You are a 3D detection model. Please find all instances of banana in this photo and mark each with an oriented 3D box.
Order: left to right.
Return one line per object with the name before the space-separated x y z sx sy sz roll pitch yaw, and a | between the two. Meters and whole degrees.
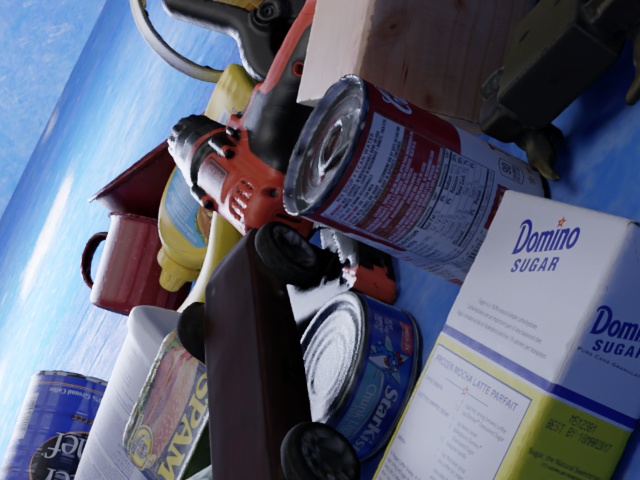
banana | -0.091 0.043 0.820 0.070 0.037 0.198 55 129 39

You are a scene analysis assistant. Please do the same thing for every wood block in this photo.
wood block | 0.062 -0.165 0.557 0.091 0.090 0.206 -167 88 -69

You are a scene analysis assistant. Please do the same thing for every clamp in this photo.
clamp | -0.045 -0.163 0.804 0.120 0.039 0.171 -33 64 12
clamp | -0.004 0.001 0.670 0.210 0.036 0.164 4 72 66

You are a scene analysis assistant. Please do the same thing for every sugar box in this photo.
sugar box | 0.070 0.072 0.404 0.176 0.048 0.093 -63 20 1

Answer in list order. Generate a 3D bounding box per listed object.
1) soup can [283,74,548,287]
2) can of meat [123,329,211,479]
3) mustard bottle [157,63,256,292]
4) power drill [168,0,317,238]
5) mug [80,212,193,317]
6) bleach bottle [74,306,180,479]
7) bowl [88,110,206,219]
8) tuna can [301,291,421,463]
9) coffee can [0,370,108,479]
soup can | 0.044 -0.023 0.485 0.069 0.102 0.068 -51 25 36
can of meat | -0.071 0.112 0.656 0.084 0.057 0.102 29 95 52
mustard bottle | -0.080 -0.037 0.848 0.096 0.058 0.192 48 118 33
power drill | -0.030 -0.102 0.673 0.185 0.057 0.188 41 112 55
mug | -0.162 0.026 0.936 0.117 0.093 0.081 10 80 24
bleach bottle | -0.142 0.180 0.768 0.103 0.068 0.251 39 107 49
bowl | -0.130 -0.063 0.969 0.162 0.055 0.162 -35 10 7
tuna can | 0.015 0.070 0.554 0.086 0.033 0.086 -51 25 36
coffee can | -0.211 0.192 0.882 0.103 0.102 0.140 -33 38 56
